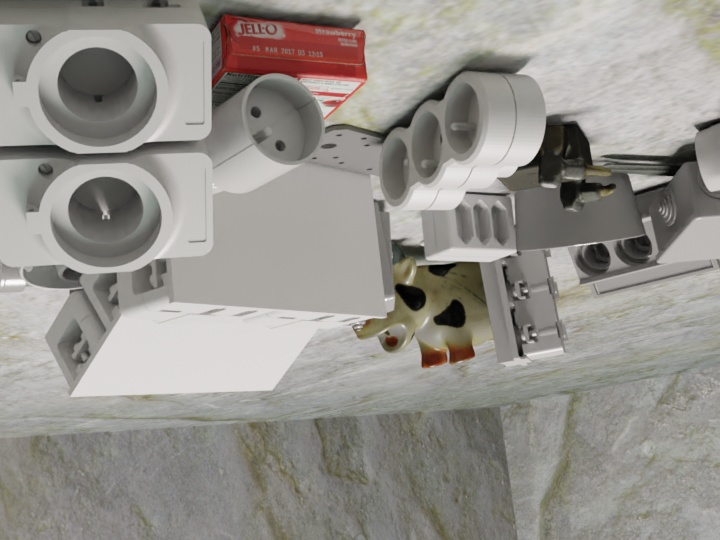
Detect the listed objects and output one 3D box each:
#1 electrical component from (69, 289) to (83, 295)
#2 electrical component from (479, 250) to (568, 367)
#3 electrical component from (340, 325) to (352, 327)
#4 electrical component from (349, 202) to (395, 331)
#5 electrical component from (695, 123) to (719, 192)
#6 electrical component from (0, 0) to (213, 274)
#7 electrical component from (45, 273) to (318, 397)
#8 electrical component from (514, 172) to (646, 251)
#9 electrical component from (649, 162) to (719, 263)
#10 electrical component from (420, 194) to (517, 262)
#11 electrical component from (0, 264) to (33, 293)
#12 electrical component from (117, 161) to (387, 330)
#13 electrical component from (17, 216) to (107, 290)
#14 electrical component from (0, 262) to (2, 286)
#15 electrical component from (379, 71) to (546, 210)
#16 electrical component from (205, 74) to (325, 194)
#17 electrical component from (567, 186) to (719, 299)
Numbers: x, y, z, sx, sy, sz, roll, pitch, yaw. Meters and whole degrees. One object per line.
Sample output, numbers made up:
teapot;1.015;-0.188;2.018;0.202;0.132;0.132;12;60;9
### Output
electrical component;-0.184;0.013;0.867;0.057;0.078;0.113;7;163;-39
electrical component;0.149;0.022;0.988;0.063;0.121;0.079;-12;168;13
electrical component;-0.043;0.010;0.936;0.121;0.063;0.079;5;-156;-44
electrical component;0.000;0.000;0.860;0.061;0.096;0.061;-10;168;-1
electrical component;0.265;-0.085;0.722;0.077;0.044;0.079;-13;167;30
electrical component;-0.157;-0.056;0.445;0.186;0.105;0.060;-4;-150;-13
electrical component;-0.118;0.031;0.777;0.186;0.060;0.105;5;129;-48
electrical component;0.168;-0.040;0.836;0.099;0.064;0.099;-7;168;-1
electrical component;0.277;-0.046;0.820;0.100;0.048;0.099;-5;159;-6
electrical component;0.078;-0.030;0.882;0.066;0.047;0.077;1;168;-29
electrical component;-0.275;0.001;0.869;0.061;0.035;0.035;-1;168;-34
electrical component;-0.071;-0.019;0.704;0.060;0.105;0.186;-16;165;40
electrical component;-0.199;-0.028;0.758;0.099;0.064;0.099;-16;160;-6
electrical component;-0.286;-0.023;0.697;0.062;0.061;0.096;-10;160;20
electrical component;0.073;-0.074;0.647;0.074;0.052;0.138;-1;167;-24
electrical component;-0.056;-0.060;0.517;0.043;0.043;0.081;2;168;-34
electrical component;0.249;-0.029;0.935;0.121;0.078;0.063;-17;-174;43
